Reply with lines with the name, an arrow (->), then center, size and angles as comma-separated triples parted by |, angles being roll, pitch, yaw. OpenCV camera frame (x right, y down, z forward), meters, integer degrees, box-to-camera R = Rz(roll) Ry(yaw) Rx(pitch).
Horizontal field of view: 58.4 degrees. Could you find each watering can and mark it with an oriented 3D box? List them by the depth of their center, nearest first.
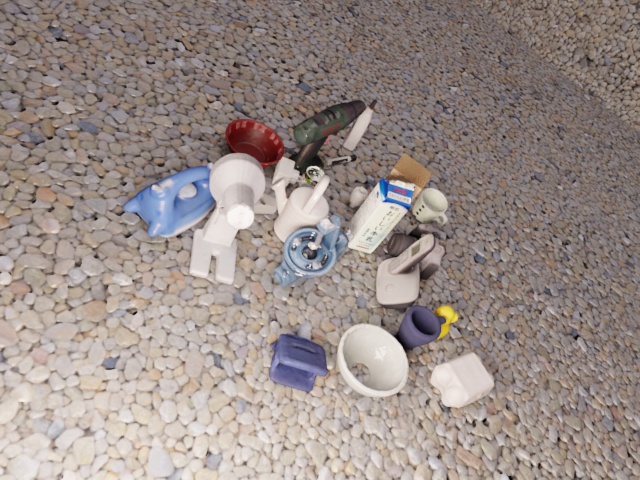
watering can -> -0.037, -0.080, 1.349 | 0.173, 0.194, 0.101 | 16, 47, -18

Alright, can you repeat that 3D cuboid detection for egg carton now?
egg carton -> 0.329, 0.323, 1.320 | 0.151, 0.069, 0.107 | -12, 61, -37

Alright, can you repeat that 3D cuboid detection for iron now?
iron -> -0.292, -0.114, 1.262 | 0.118, 0.141, 0.259 | 44, 45, 9

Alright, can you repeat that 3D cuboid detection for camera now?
camera -> 0.254, 0.012, 1.513 | 0.137, 0.100, 0.143 | 20, 46, -15

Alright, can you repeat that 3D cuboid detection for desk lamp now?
desk lamp -> -0.191, -0.050, 1.218 | 0.118, 0.213, 0.203 | 14, 48, -20

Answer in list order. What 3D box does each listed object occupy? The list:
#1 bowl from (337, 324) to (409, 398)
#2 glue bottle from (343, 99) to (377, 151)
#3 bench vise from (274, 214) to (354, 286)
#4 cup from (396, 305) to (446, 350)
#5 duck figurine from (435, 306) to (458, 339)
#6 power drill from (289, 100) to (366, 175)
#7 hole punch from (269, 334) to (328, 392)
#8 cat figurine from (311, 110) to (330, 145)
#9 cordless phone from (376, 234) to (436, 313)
bowl -> 0.102, 0.268, 1.226 | 0.168, 0.074, 0.167 | 17, 47, -18
glue bottle -> 0.123, -0.346, 1.681 | 0.037, 0.173, 0.078 | 24, 45, -11
bench vise -> 0.003, -0.003, 1.290 | 0.121, 0.219, 0.208 | 38, 44, 3
cup -> 0.231, 0.211, 1.337 | 0.118, 0.095, 0.091 | -5, 57, -33
duck figurine -> 0.286, 0.191, 1.393 | 0.105, 0.086, 0.077 | 10, 50, -24
power drill -> 0.006, -0.275, 1.527 | 0.075, 0.208, 0.230 | 48, 46, 13
hole punch -> -0.042, 0.237, 1.155 | 0.109, 0.091, 0.101 | 20, 46, -15
cat figurine -> -0.006, -0.319, 1.621 | 0.067, 0.117, 0.128 | 45, 45, 10
cordless phone -> 0.213, 0.076, 1.375 | 0.094, 0.185, 0.147 | 20, 46, -15
